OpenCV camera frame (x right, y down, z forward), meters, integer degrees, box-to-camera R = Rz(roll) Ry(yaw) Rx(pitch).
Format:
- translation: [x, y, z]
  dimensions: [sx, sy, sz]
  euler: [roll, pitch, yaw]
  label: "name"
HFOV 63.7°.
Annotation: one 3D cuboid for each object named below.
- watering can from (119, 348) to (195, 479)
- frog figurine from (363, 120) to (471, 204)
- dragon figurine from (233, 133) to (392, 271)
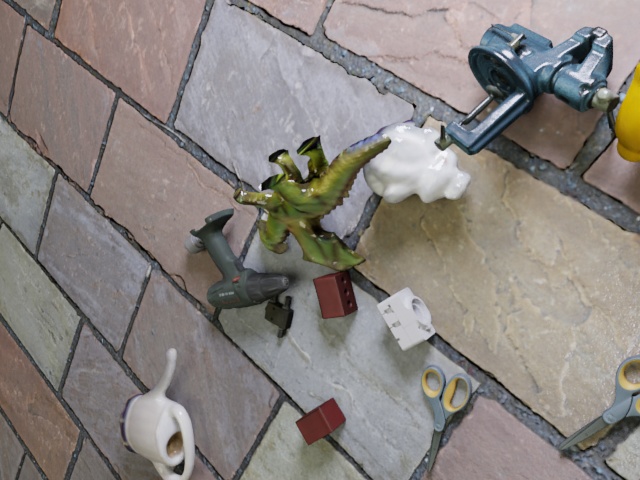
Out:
- translation: [-0.391, 0.421, 1.252]
  dimensions: [0.224, 0.104, 0.346]
  euler: [-2, 96, 35]
  label: "watering can"
- translation: [0.150, -0.110, 0.818]
  dimensions: [0.136, 0.121, 0.162]
  euler: [-48, 57, 9]
  label: "frog figurine"
- translation: [0.003, -0.046, 0.914]
  dimensions: [0.408, 0.124, 0.239]
  euler: [-6, 129, 45]
  label: "dragon figurine"
